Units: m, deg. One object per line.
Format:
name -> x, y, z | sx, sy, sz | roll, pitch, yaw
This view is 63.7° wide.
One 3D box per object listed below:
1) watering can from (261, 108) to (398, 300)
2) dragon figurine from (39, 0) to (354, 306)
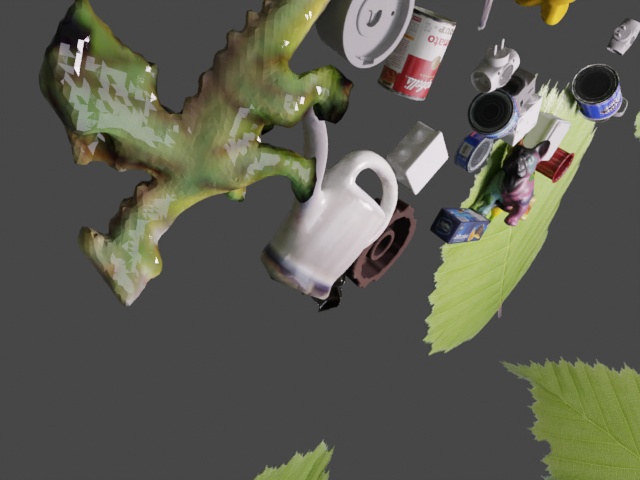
watering can -> 0.002, -0.035, 0.690 | 0.224, 0.105, 0.344 | -53, 151, 4
dragon figurine -> -0.105, -0.130, 0.450 | 0.243, 0.124, 0.405 | 2, 113, -45
